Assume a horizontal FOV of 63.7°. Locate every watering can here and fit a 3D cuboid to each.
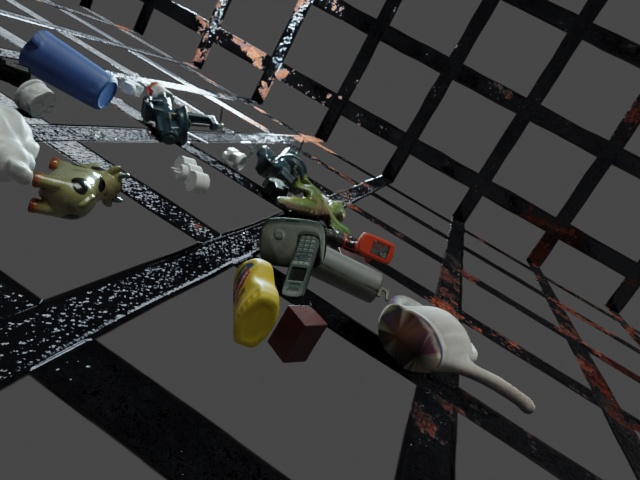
[{"bbox_3d":[0.252,0.221,1.026,0.224,0.103,0.353,8,26,-48],"label":"watering can"}]

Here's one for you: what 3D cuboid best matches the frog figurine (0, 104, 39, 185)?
[{"bbox_3d":[-0.537,-0.164,0.859,0.161,0.123,0.135,26,-8,34],"label":"frog figurine"}]

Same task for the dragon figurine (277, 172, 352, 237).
[{"bbox_3d":[0.005,-0.076,1.510,0.243,0.121,0.415,37,18,-1],"label":"dragon figurine"}]
